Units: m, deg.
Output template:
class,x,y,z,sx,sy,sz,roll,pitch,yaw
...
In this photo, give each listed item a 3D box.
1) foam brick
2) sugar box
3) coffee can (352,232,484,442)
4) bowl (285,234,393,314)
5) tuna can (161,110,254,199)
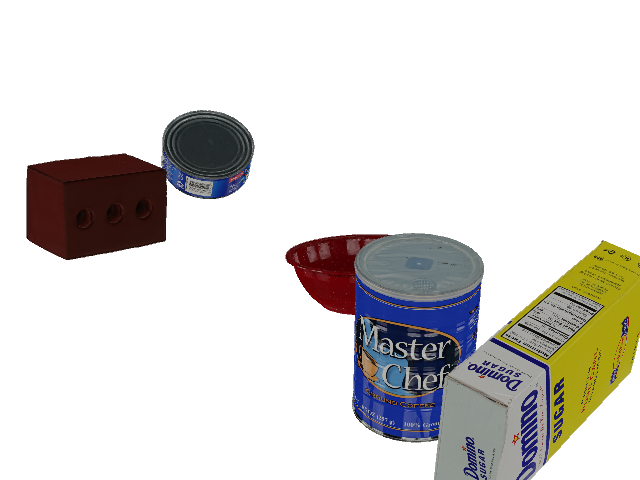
class,x,y,z,sx,sy,sz,roll,pitch,yaw
foam brick,-0.148,-0.024,0.707,0.078,0.053,0.051,-13,25,-39
sugar box,0.136,0.080,0.634,0.048,0.093,0.175,24,41,30
coffee can,0.078,0.079,0.878,0.103,0.140,0.103,0,27,0
bowl,0.046,0.037,1.096,0.162,0.055,0.162,-2,13,0
tuna can,-0.107,-0.080,1.005,0.086,0.086,0.034,0,-37,-12
